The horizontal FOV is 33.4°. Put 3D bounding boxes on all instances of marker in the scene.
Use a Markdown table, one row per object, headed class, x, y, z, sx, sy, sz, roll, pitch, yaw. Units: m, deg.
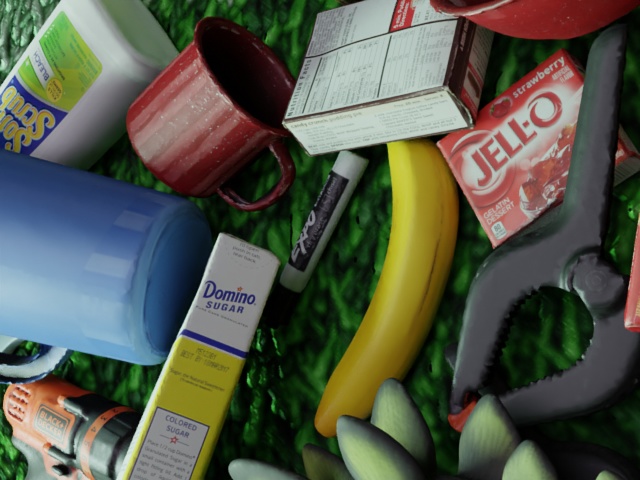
| class | x | y | z | sx | sy | sz | roll | pitch | yaw |
| --- | --- | --- | --- | --- | --- | --- | --- | --- | --- |
| marker | -0.004 | 0.001 | 0.660 | 0.020 | 0.020 | 0.121 | 32 | 100 | 35 |

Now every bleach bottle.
| class | x | y | z | sx | sy | sz | roll | pitch | yaw |
| --- | --- | --- | --- | --- | --- | --- | --- | --- | --- |
| bleach bottle | -0.209 | -0.071 | 0.793 | 0.251 | 0.068 | 0.103 | -46 | 63 | 23 |

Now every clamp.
| class | x | y | z | sx | sy | sz | roll | pitch | yaw |
| --- | --- | --- | --- | --- | --- | --- | --- | --- | --- |
| clamp | 0.106 | 0.141 | 0.547 | 0.172 | 0.039 | 0.120 | 34 | 107 | 41 |
| clamp | 0.133 | 0.009 | 0.522 | 0.210 | 0.036 | 0.165 | -41 | 74 | 13 |

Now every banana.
| class | x | y | z | sx | sy | sz | roll | pitch | yaw |
| --- | --- | --- | --- | --- | --- | --- | --- | --- | --- |
| banana | 0.043 | 0.022 | 0.616 | 0.070 | 0.037 | 0.198 | 7 | 84 | 54 |

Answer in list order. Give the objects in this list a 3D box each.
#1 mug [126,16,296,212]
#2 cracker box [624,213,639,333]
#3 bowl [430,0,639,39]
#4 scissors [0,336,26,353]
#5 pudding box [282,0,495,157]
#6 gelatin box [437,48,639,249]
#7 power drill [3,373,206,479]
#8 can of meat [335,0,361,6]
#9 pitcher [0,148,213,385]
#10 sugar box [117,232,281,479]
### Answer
| class | x | y | z | sx | sy | sz | roll | pitch | yaw |
| --- | --- | --- | --- | --- | --- | --- | --- | --- | --- |
| mug | -0.061 | -0.071 | 0.677 | 0.082 | 0.093 | 0.117 | -38 | 85 | 29 |
| cracker box | 0.244 | -0.026 | 0.431 | 0.214 | 0.072 | 0.164 | 8 | 87 | 19 |
| bowl | 0.135 | -0.154 | 0.543 | 0.162 | 0.055 | 0.162 | -35 | 27 | 21 |
| scissors | -0.221 | 0.080 | 0.799 | 0.202 | 0.016 | 0.096 | 20 | 95 | 36 |
| pudding box | 0.041 | -0.100 | 0.618 | 0.114 | 0.039 | 0.090 | -8 | 54 | 36 |
| gelatin box | 0.117 | -0.047 | 0.577 | 0.089 | 0.030 | 0.073 | -36 | 63 | 24 |
| power drill | -0.165 | 0.197 | 0.715 | 0.185 | 0.057 | 0.187 | 18 | 89 | 40 |
| can of meat | 0.032 | -0.206 | 0.651 | 0.084 | 0.057 | 0.102 | -28 | 67 | 26 |
| pitcher | -0.199 | 0.014 | 0.707 | 0.243 | 0.149 | 0.145 | 12 | 66 | 18 |
| sugar box | -0.074 | 0.091 | 0.619 | 0.048 | 0.093 | 0.176 | 24 | 71 | -5 |
